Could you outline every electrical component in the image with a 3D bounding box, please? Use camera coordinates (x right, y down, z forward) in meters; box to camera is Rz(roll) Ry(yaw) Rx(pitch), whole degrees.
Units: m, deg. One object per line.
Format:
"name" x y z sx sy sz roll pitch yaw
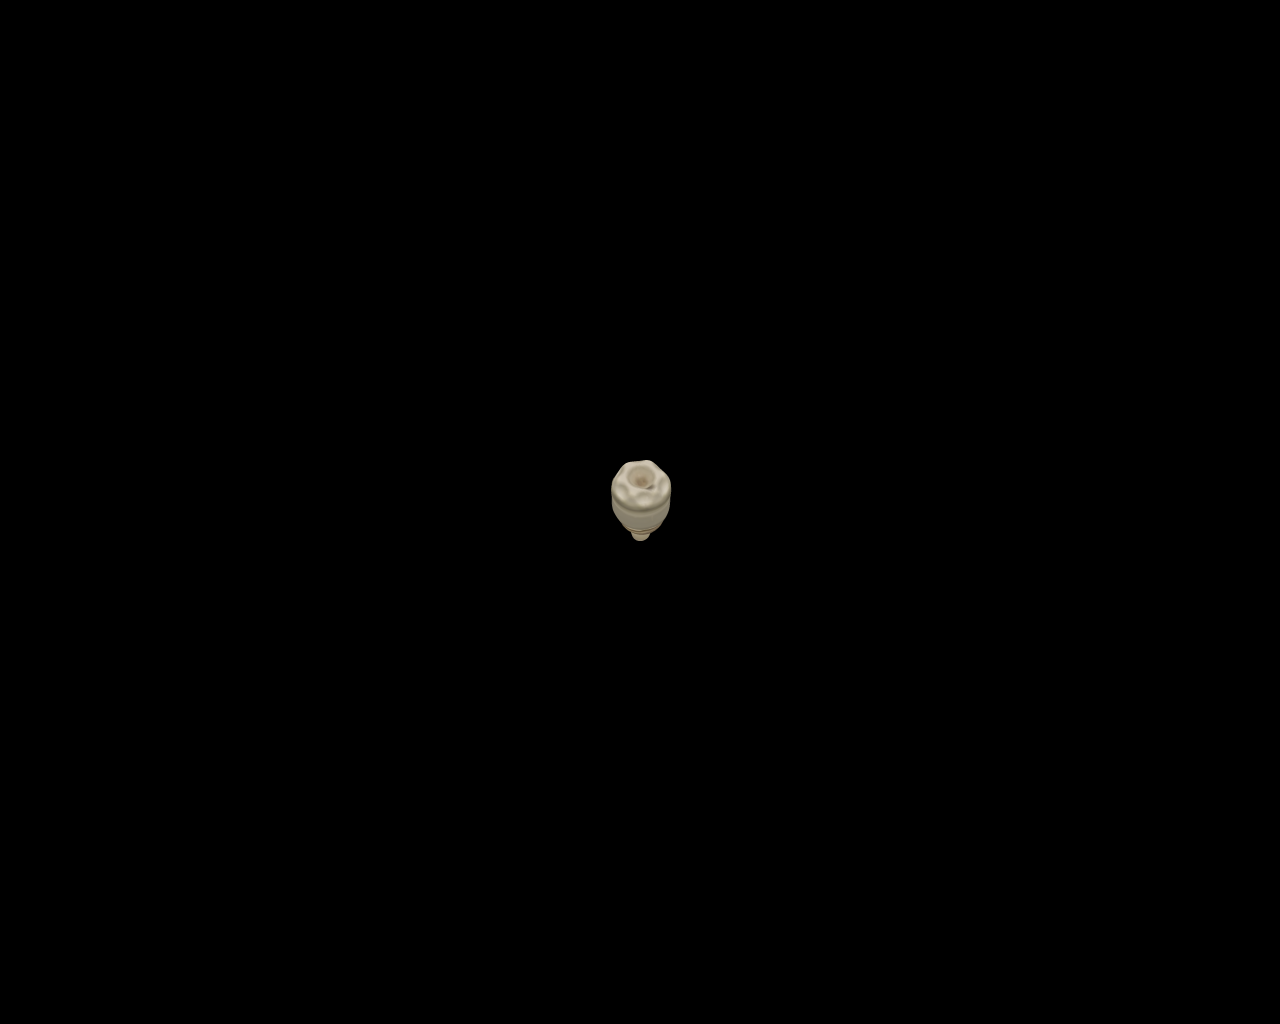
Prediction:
"electrical component" 0.001 -0.003 0.650 0.035 0.035 0.061 0 -38 0
